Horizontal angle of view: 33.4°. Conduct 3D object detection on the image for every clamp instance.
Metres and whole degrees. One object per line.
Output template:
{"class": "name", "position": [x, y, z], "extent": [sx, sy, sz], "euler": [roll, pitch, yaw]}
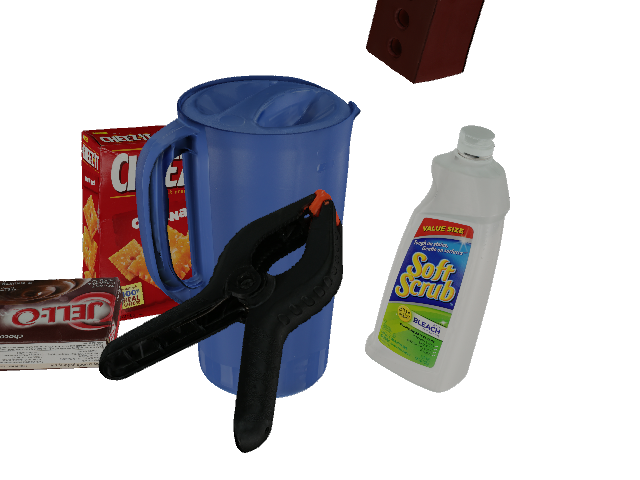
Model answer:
{"class": "clamp", "position": [-0.035, 0.043, 0.621], "extent": [0.120, 0.171, 0.039], "euler": [33, -21, 31]}

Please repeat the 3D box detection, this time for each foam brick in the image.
{"class": "foam brick", "position": [0.072, -0.154, 0.719], "extent": [0.051, 0.078, 0.053], "euler": [-21, 49, -36]}

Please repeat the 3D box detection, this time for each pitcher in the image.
{"class": "pitcher", "position": [-0.053, 0.002, 0.839], "extent": [0.149, 0.243, 0.145], "euler": [6, 26, 7]}

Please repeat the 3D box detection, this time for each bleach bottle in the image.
{"class": "bleach bottle", "position": [0.110, 0.012, 0.969], "extent": [0.103, 0.251, 0.067], "euler": [28, 35, 29]}

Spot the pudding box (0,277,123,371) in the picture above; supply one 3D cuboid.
{"class": "pudding box", "position": [-0.237, 0.074, 0.951], "extent": [0.113, 0.039, 0.090], "euler": [-4, 33, -1]}

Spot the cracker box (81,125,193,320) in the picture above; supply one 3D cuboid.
{"class": "cracker box", "position": [-0.188, -0.021, 1.234], "extent": [0.163, 0.214, 0.072], "euler": [-8, 24, -30]}
